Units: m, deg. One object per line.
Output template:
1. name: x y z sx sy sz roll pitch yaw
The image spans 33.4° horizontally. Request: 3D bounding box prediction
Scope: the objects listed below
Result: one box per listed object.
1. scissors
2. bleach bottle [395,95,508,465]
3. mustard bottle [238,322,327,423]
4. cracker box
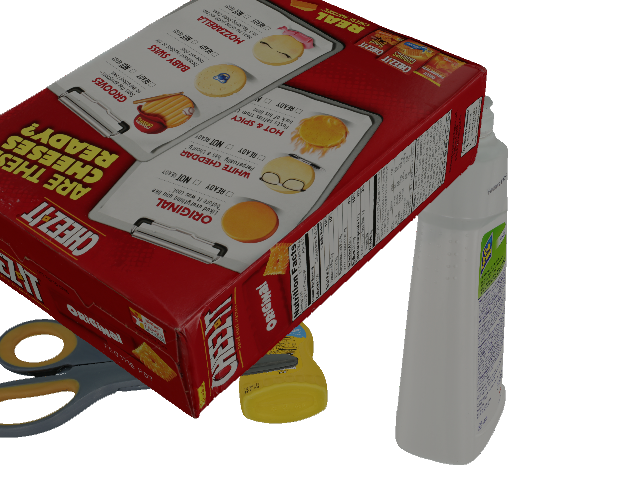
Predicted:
1. scissors: -0.123 0.073 0.681 0.201 0.016 0.096 -16 45 -9
2. bleach bottle: 0.093 0.022 0.708 0.068 0.251 0.102 11 30 20
3. mustard bottle: -0.054 0.131 1.238 0.096 0.058 0.192 -7 31 -7
4. cracker box: -0.047 -0.037 0.519 0.164 0.072 0.213 29 53 29
